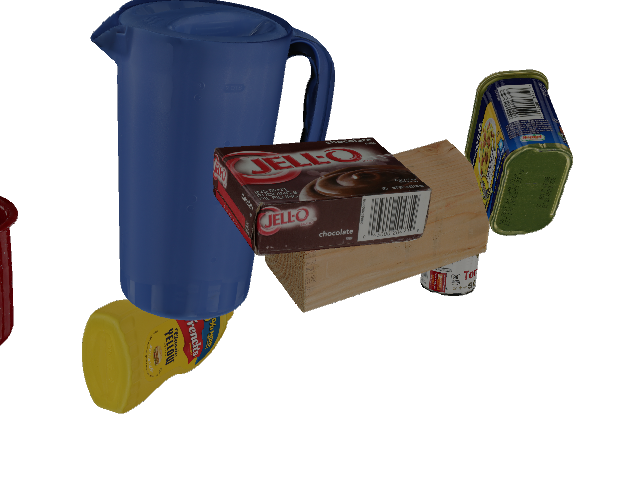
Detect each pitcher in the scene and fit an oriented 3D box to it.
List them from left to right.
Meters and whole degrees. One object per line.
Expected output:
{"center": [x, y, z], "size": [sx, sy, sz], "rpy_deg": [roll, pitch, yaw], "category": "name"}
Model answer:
{"center": [-0.089, -0.064, 0.849], "size": [0.149, 0.243, 0.144], "rpy_deg": [19, 27, 23], "category": "pitcher"}

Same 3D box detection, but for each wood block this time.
{"center": [0.056, -0.017, 1.043], "size": [0.205, 0.090, 0.091], "rpy_deg": [-17, 41, -22], "category": "wood block"}

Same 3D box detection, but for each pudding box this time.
{"center": [-0.001, -0.030, 0.659], "size": [0.113, 0.039, 0.090], "rpy_deg": [-4, 28, -22], "category": "pudding box"}

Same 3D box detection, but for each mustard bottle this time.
{"center": [-0.140, 0.083, 1.004], "size": [0.058, 0.096, 0.191], "rpy_deg": [10, 21, 28], "category": "mustard bottle"}

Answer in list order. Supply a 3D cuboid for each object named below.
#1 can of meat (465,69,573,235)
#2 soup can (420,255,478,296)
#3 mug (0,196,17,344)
{"center": [0.153, -0.066, 0.826], "size": [0.057, 0.084, 0.102], "rpy_deg": [-4, -40, -6], "category": "can of meat"}
{"center": [0.154, 0.006, 1.259], "size": [0.068, 0.102, 0.068], "rpy_deg": [2, 22, -1], "category": "soup can"}
{"center": [-0.236, 0.025, 0.636], "size": [0.093, 0.081, 0.117], "rpy_deg": [19, 28, 33], "category": "mug"}
